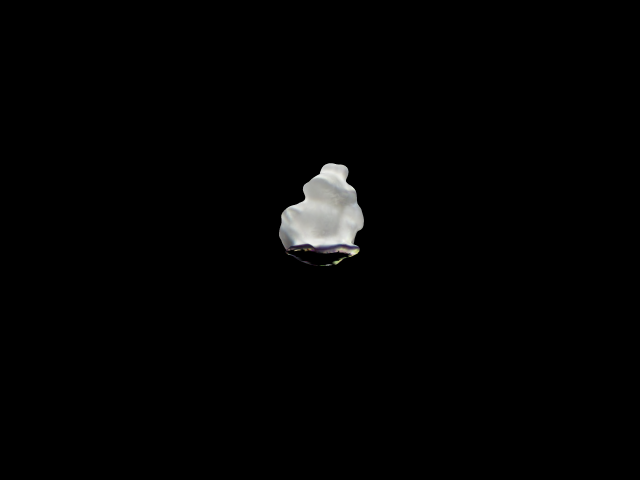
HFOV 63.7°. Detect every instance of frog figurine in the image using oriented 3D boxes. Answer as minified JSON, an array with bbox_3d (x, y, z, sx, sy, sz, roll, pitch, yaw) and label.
[{"bbox_3d":[0.003,-0.043,0.850,0.137,0.162,0.120,-4,-23,11],"label":"frog figurine"}]
